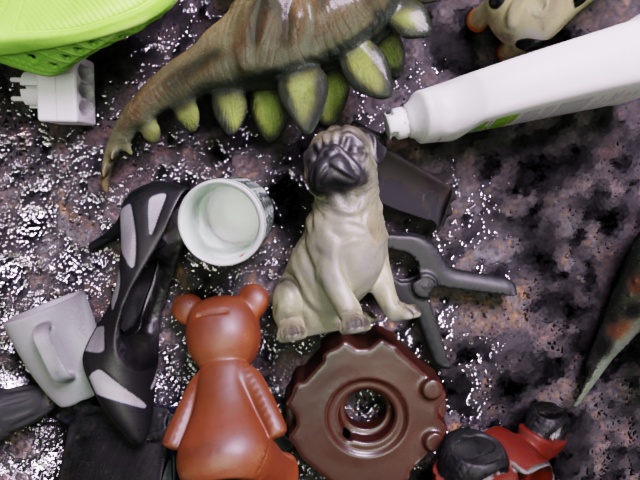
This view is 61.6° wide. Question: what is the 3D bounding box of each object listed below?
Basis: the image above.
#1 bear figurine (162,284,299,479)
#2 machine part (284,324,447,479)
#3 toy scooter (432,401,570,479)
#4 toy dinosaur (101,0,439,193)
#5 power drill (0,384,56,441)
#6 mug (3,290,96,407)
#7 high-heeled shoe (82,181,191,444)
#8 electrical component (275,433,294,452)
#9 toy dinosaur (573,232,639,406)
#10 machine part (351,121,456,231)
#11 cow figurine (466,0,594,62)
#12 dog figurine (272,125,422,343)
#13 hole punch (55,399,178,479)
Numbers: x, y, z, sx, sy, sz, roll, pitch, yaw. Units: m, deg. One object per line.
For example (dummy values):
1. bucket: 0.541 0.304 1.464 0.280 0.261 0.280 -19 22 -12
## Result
1. bear figurine: -0.095 0.153 0.554 0.120 0.131 0.196 -11 52 2
2. machine part: 0.049 0.184 0.586 0.179 0.056 0.179 0 97 1
3. toy scooter: 0.193 0.256 0.572 0.184 0.075 0.135 -9 113 -29
4. toy dinosaur: -0.031 -0.200 0.514 0.472 0.105 0.198 -23 100 8
5. power drill: -0.383 0.269 0.587 0.232 0.086 0.207 -9 101 3
6. mug: -0.263 0.116 0.554 0.081 0.110 0.107 -25 102 -22
7. high-heeled shoe: -0.164 0.068 0.543 0.145 0.086 0.248 -21 79 20
8. electrical component: -0.073 0.271 0.602 0.075 0.048 0.119 42 97 -6
9. toy dinosaur: 0.403 0.006 0.536 0.405 0.131 0.192 -31 84 8
10. machine part: 0.079 -0.064 0.562 0.139 0.039 0.084 29 92 -2
11. cow figurine: 0.240 -0.256 0.492 0.195 0.127 0.085 -40 99 7
12. dog figurine: 0.003 -0.002 0.540 0.172 0.121 0.190 -17 81 35
13. hole punch: -0.213 0.237 0.588 0.142 0.092 0.116 3 68 2
